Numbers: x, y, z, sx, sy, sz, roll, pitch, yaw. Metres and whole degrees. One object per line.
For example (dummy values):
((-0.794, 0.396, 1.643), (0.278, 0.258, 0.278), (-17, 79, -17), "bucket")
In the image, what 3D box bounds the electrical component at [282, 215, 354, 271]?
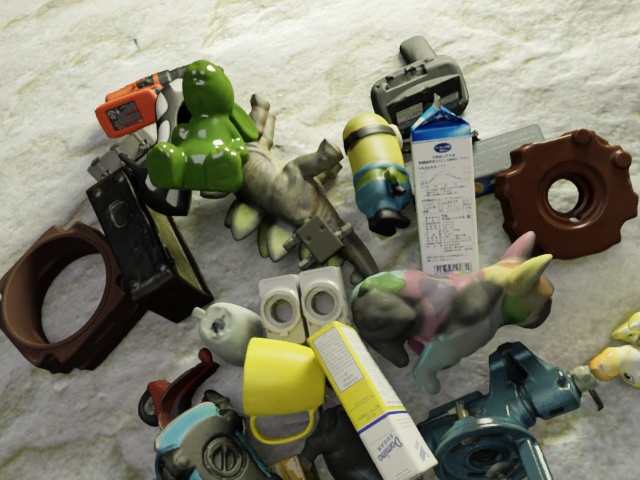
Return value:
((-0.002, -0.002, 0.738), (0.094, 0.021, 0.063), (-38, 79, 5), "electrical component")

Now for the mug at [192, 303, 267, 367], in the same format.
((-0.132, 0.120, 0.748), (0.110, 0.107, 0.081), (30, 76, 20), "mug")

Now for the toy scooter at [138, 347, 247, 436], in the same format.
((-0.159, 0.227, 0.721), (0.184, 0.075, 0.135), (35, 94, 28), "toy scooter")

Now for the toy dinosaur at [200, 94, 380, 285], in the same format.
((-0.050, -0.067, 0.815), (0.472, 0.105, 0.198), (38, 88, 22), "toy dinosaur")

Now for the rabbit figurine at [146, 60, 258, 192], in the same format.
((-0.140, -0.150, 0.726), (0.121, 0.159, 0.170), (4, 95, 16), "rabbit figurine")

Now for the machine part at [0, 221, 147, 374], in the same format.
((-0.386, 0.087, 0.835), (0.202, 0.087, 0.201), (36, 80, 25), "machine part")

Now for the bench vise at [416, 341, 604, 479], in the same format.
((0.219, 0.235, 0.588), (0.224, 0.128, 0.241), (-20, 32, 13), "bench vise")

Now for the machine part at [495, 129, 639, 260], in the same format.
((0.323, -0.057, 0.707), (0.179, 0.056, 0.179), (0, 94, 5), "machine part")

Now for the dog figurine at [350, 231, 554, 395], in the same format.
((0.168, 0.064, 0.648), (0.191, 0.108, 0.219), (41, 108, -9), "dog figurine")

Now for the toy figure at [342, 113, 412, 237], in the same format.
((0.081, -0.097, 0.752), (0.082, 0.089, 0.180), (-20, 57, 29), "toy figure")

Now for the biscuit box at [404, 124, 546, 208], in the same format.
((0.227, -0.100, 0.780), (0.203, 0.059, 0.063), (-16, 65, 7), "biscuit box")

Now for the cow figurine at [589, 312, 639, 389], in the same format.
((0.408, 0.129, 0.641), (0.167, 0.068, 0.098), (-41, 71, -4), "cow figurine")

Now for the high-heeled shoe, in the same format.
((-0.189, -0.153, 0.810), (0.145, 0.086, 0.249), (36, 75, 11), "high-heeled shoe")

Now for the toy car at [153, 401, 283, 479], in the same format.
((-0.121, 0.276, 0.613), (0.162, 0.109, 0.103), (46, 127, 11), "toy car")

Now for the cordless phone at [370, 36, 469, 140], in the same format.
((0.142, -0.261, 0.868), (0.147, 0.088, 0.184), (-22, 54, 4), "cordless phone")

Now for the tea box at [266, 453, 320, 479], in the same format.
((-0.032, 0.357, 0.647), (0.098, 0.068, 0.170), (-24, 66, 6), "tea box")

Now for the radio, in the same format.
((-0.258, 0.005, 0.812), (0.073, 0.131, 0.230), (-34, 64, 0), "radio")

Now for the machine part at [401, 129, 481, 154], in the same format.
((0.170, -0.143, 0.809), (0.139, 0.084, 0.039), (-5, 93, 21), "machine part")

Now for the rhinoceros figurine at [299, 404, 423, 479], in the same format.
((0.063, 0.282, 0.641), (0.112, 0.073, 0.190), (-42, 84, 8), "rhinoceros figurine")
